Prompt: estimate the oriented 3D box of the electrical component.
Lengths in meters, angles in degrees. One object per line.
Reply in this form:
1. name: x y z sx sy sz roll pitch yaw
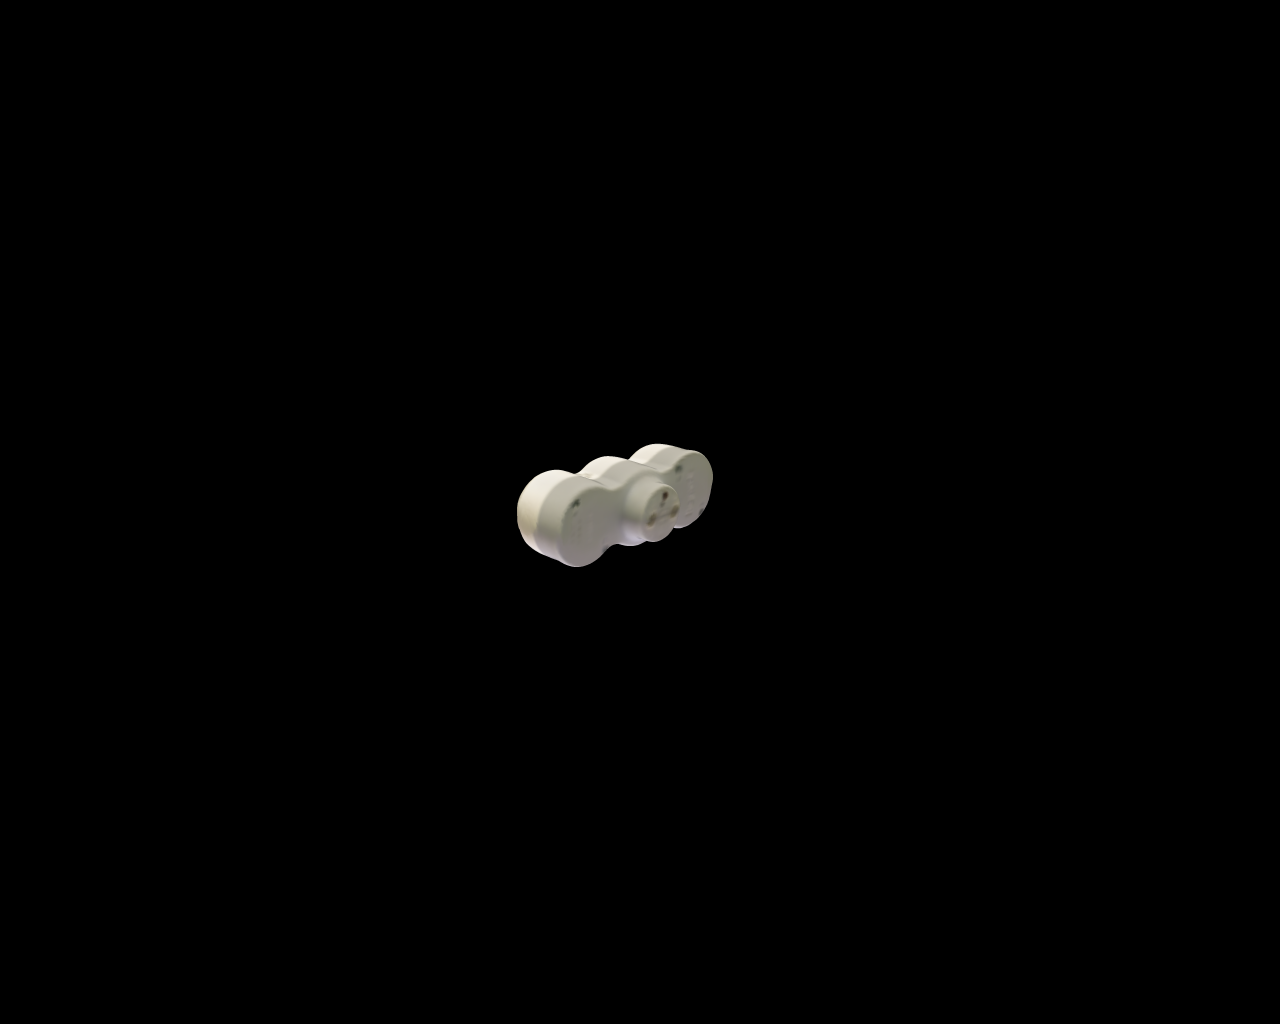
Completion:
1. electrical component: 0.001 -0.003 0.650 0.074 0.052 0.138 18 26 41
